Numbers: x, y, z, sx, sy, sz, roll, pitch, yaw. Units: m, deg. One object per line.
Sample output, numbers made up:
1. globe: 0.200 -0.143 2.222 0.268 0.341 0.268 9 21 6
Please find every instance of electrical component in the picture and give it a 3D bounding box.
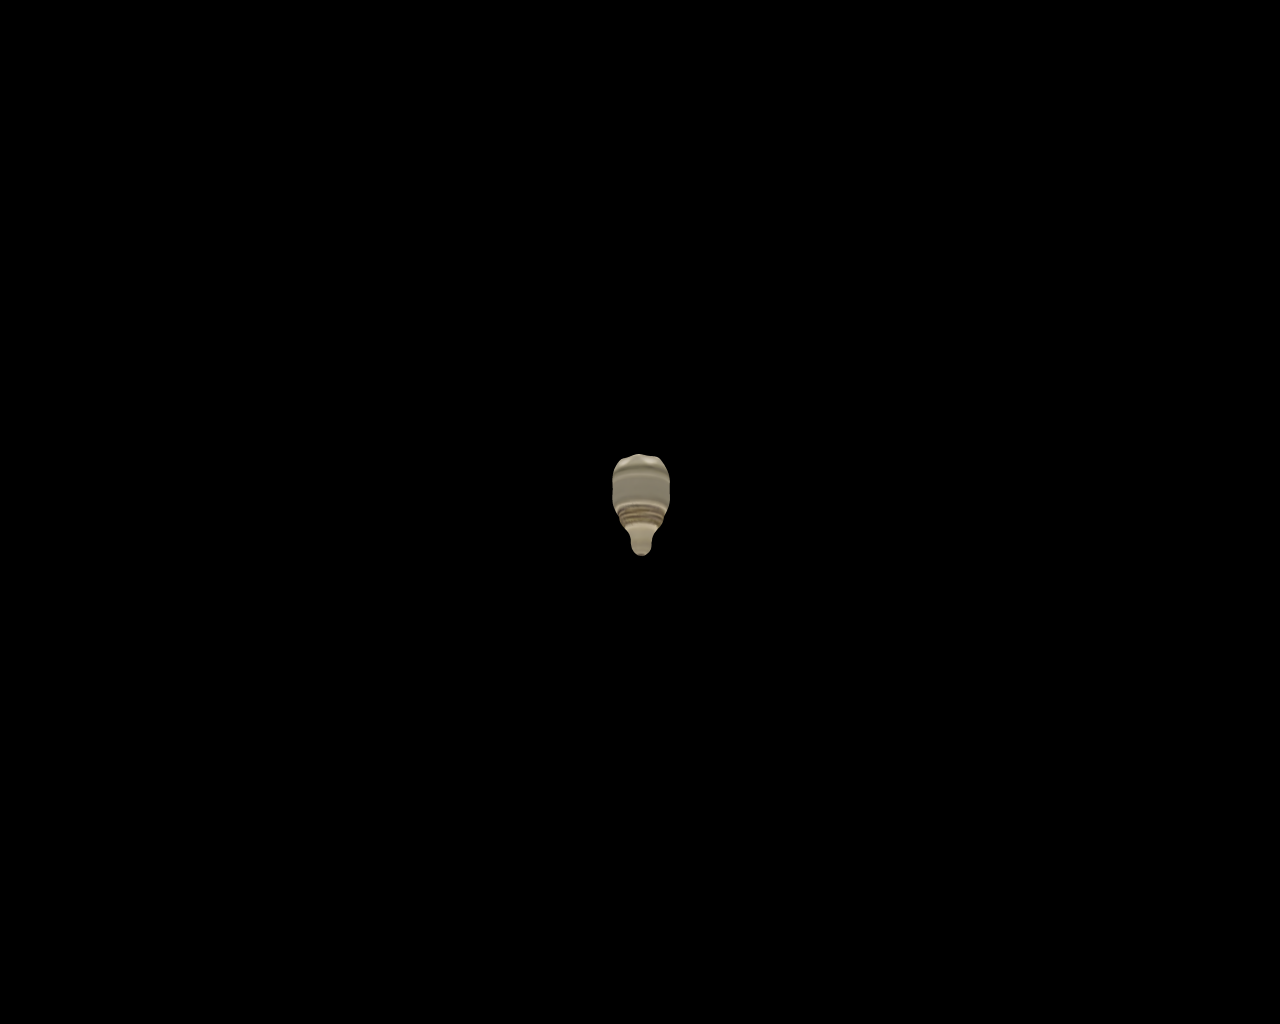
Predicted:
1. electrical component: 0.001 -0.003 0.650 0.035 0.061 0.035 0 -19 0
